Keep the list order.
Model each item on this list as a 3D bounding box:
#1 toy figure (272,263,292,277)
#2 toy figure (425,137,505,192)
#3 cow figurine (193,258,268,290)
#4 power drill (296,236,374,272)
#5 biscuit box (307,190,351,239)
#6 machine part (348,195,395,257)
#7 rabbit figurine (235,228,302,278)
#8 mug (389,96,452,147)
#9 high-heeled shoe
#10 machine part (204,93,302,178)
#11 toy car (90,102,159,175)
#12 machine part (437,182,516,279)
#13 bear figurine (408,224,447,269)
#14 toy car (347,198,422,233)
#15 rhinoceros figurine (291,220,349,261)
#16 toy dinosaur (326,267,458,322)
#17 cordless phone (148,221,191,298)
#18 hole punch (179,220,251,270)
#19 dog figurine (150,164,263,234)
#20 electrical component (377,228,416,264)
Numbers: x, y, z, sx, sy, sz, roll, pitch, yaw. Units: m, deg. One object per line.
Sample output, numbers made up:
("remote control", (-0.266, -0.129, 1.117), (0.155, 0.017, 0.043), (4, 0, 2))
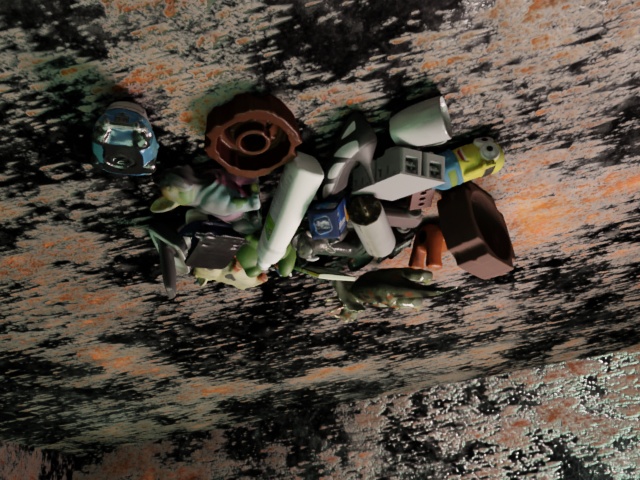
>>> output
("toy figure", (-0.094, 0.049, 1.403), (0.058, 0.064, 0.154), (-40, 163, -20))
("toy figure", (0.296, -0.157, 1.133), (0.180, 0.082, 0.089), (-23, 167, 10))
("cow figurine", (-0.244, 0.078, 1.393), (0.127, 0.085, 0.194), (-34, 143, 26))
("power drill", (0.047, 0.034, 1.392), (0.207, 0.086, 0.232), (7, 155, -17))
("biscuit box", (0.024, -0.056, 1.127), (0.059, 0.062, 0.203), (-5, -165, 13))
("machine part", (0.118, -0.028, 1.202), (0.079, 0.079, 0.243), (-16, 150, 12))
("rabbit figurine", (-0.114, 0.003, 1.253), (0.170, 0.159, 0.121), (-29, 137, 5))
("mug", (0.191, -0.213, 1.018), (0.107, 0.081, 0.109), (-9, 157, 24))
("high-heeled shoe", (0.021, -0.163, 1.084), (0.249, 0.145, 0.086), (-6, -162, 47))
("machine part", (-0.124, -0.191, 0.988), (0.179, 0.056, 0.179), (-6, 149, -4))
("toy car", (-0.330, -0.179, 0.905), (0.109, 0.103, 0.161), (3, 159, -14))
("machine part", (0.365, -0.020, 1.261), (0.087, 0.201, 0.201), (-29, 145, 34))
("bear figurine", (0.345, 0.025, 1.417), (0.196, 0.132, 0.120), (12, 172, -25))
("toy car", (0.143, -0.062, 1.275), (0.202, 0.053, 0.089), (6, 156, -7))
("rhinoceros figurine", (-0.002, -0.004, 1.202), (0.112, 0.073, 0.190), (13, -161, 25))
("toy dinosaur", (0.159, 0.127, 1.403), (0.192, 0.131, 0.405), (2, 165, -24))
("cordless phone", (-0.337, 0.062, 1.236), (0.089, 0.184, 0.146), (-9, 150, -8))
("hole punch", (-0.240, -0.005, 1.189), (0.142, 0.092, 0.116), (13, 133, -40))
("dog figurine", (-0.229, -0.085, 1.097), (0.219, 0.108, 0.191), (-1, 152, -4))
("electrical component", (0.185, 0.013, 1.377), (0.119, 0.048, 0.074), (-30, 156, -18))
